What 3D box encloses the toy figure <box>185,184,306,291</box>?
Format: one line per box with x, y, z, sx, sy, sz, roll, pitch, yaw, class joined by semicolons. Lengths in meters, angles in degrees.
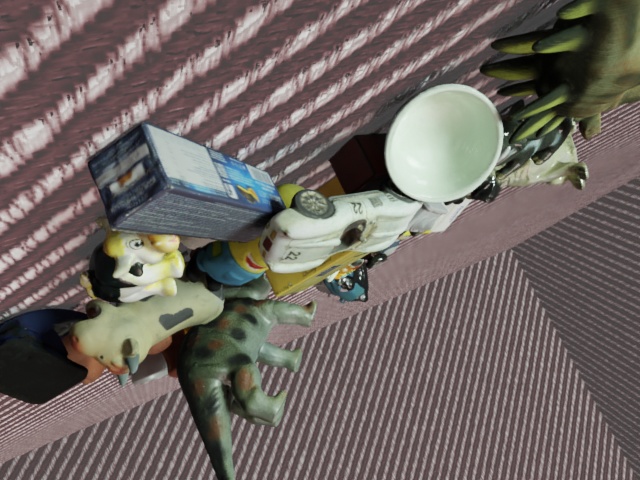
-0.079;-0.001;0.626;0.180;0.089;0.082;-23;167;32;toy figure

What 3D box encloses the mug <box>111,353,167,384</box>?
-0.291;0.175;0.877;0.109;0.107;0.081;-13;163;-27;mug

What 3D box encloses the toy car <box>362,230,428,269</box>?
0.101;-0.022;0.843;0.053;0.089;0.202;-19;167;-31;toy car

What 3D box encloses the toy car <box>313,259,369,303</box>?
0.035;0.073;1.086;0.103;0.109;0.161;-11;163;20;toy car

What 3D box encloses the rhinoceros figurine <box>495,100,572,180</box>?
0.266;-0.137;0.724;0.190;0.073;0.112;-18;167;-28;rhinoceros figurine

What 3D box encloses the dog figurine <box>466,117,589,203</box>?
0.320;-0.121;0.881;0.191;0.121;0.172;-14;168;22;dog figurine

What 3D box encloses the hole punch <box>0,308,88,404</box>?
-0.361;0.133;0.670;0.142;0.092;0.115;-27;137;21;hole punch

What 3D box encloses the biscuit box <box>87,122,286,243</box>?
-0.101;-0.039;0.471;0.063;0.059;0.202;-30;166;17;biscuit box

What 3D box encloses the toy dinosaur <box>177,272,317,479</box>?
-0.123;0.155;0.731;0.405;0.192;0.131;-63;167;-65;toy dinosaur

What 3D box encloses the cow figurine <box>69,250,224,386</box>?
-0.205;0.091;0.654;0.195;0.127;0.085;-16;162;-42;cow figurine

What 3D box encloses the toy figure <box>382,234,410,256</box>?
0.138;-0.013;1.031;0.154;0.058;0.064;-45;-166;54;toy figure

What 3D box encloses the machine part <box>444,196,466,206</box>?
0.171;-0.096;0.735;0.039;0.084;0.138;-4;166;30;machine part

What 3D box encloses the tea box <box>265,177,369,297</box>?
-0.001;-0.002;0.720;0.169;0.098;0.068;-35;164;32;tea box

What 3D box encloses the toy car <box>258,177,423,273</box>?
0.029;-0.016;0.549;0.202;0.056;0.073;-12;147;-37;toy car

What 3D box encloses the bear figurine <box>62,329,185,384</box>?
-0.299;0.159;0.774;0.196;0.132;0.120;-27;139;-8;bear figurine

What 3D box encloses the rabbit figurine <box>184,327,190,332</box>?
-0.201;0.164;0.999;0.173;0.122;0.162;-3;161;-8;rabbit figurine

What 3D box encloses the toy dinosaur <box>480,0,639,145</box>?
0.263;-0.175;0.509;0.199;0.105;0.471;-24;162;15;toy dinosaur

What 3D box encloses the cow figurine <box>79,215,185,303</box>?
-0.187;0.015;0.526;0.098;0.068;0.167;-12;162;-24;cow figurine
